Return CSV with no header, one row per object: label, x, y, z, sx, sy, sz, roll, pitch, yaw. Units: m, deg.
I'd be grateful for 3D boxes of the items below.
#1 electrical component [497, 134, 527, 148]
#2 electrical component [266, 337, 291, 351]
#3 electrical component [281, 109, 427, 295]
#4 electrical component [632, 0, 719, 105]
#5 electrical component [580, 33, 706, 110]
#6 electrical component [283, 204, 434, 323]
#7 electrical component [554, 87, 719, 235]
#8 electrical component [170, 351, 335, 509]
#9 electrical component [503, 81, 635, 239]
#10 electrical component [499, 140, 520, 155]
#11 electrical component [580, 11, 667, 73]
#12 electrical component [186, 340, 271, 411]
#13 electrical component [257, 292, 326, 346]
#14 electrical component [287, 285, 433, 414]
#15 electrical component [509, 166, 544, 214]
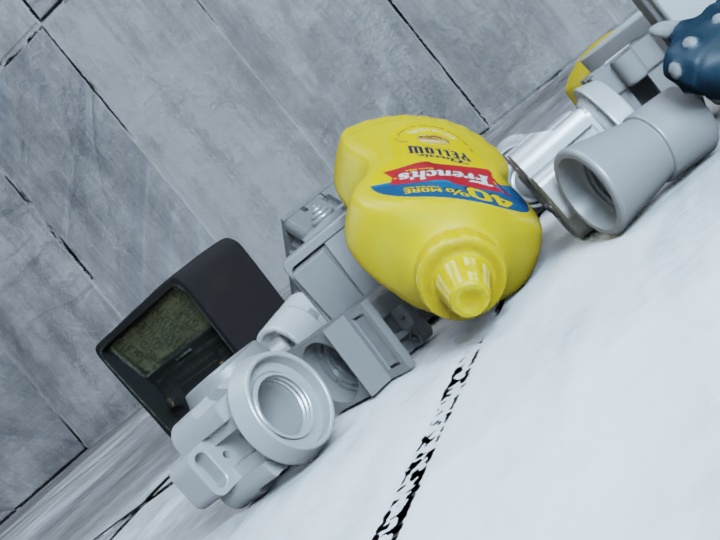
electrical component,0.135,-0.094,0.916,0.043,0.043,0.062,-39,3,4
electrical component,-0.071,0.084,0.789,0.078,0.040,0.040,-40,3,-10
electrical component,0.019,-0.048,0.987,0.186,0.060,0.105,-41,-32,-28
electrical component,0.193,-0.154,0.533,0.109,0.108,0.056,-38,0,13
electrical component,0.150,-0.090,0.567,0.048,0.055,0.066,-38,4,9
electrical component,0.000,0.000,0.647,0.062,0.096,0.061,-38,3,17
electrical component,0.124,-0.051,0.471,0.065,0.044,0.044,-35,2,-14
electrical component,-0.049,0.075,0.522,0.057,0.058,0.078,-40,2,37
electrical component,0.111,-0.055,0.527,0.057,0.058,0.078,-41,3,6
electrical component,0.122,-0.077,0.818,0.043,0.043,0.081,-38,3,11
electrical component,0.207,-0.149,0.710,0.108,0.060,0.108,-39,3,3
electrical component,-0.062,0.078,0.617,0.058,0.057,0.078,-42,4,-42
electrical component,-0.049,0.053,0.850,0.055,0.055,0.047,-36,8,46
electrical component,0.001,0.040,0.575,0.064,0.042,0.081,-37,2,-40
electrical component,0.107,-0.055,0.702,0.043,0.043,0.062,-40,5,-17
